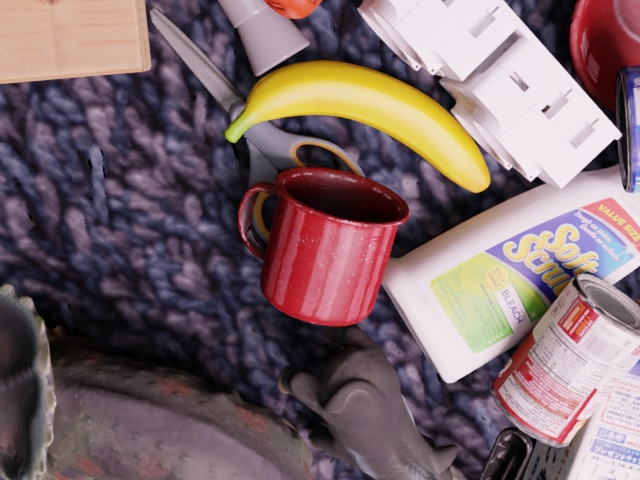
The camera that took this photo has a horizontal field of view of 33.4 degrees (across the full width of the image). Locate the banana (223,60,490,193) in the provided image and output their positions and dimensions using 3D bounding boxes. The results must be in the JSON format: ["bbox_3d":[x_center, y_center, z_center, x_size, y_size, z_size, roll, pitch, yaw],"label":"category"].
[{"bbox_3d":[0.033,-0.085,0.748,0.197,0.037,0.070,11,104,-13],"label":"banana"}]

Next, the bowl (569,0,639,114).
[{"bbox_3d":[0.249,-0.157,0.727,0.162,0.055,0.162,3,130,3],"label":"bowl"}]

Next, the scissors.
[{"bbox_3d":[-0.058,-0.068,0.755,0.201,0.016,0.096,33,97,-11],"label":"scissors"}]

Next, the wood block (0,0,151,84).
[{"bbox_3d":[-0.218,-0.145,0.686,0.206,0.090,0.091,-5,101,-4],"label":"wood block"}]

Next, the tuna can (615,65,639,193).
[{"bbox_3d":[0.217,-0.074,0.708,0.034,0.086,0.086,-4,103,11],"label":"tuna can"}]

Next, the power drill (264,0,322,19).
[{"bbox_3d":[-0.003,-0.253,0.647,0.184,0.057,0.187,-54,142,-8],"label":"power drill"}]

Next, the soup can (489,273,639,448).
[{"bbox_3d":[0.173,0.082,0.730,0.068,0.068,0.102,28,112,-11],"label":"soup can"}]

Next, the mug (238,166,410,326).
[{"bbox_3d":[-0.005,0.001,0.727,0.117,0.093,0.081,22,114,16],"label":"mug"}]

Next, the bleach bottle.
[{"bbox_3d":[0.171,-0.003,0.769,0.251,0.068,0.102,-32,103,-1],"label":"bleach bottle"}]

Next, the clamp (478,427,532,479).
[{"bbox_3d":[0.116,0.201,0.770,0.039,0.171,0.120,40,80,24],"label":"clamp"}]
